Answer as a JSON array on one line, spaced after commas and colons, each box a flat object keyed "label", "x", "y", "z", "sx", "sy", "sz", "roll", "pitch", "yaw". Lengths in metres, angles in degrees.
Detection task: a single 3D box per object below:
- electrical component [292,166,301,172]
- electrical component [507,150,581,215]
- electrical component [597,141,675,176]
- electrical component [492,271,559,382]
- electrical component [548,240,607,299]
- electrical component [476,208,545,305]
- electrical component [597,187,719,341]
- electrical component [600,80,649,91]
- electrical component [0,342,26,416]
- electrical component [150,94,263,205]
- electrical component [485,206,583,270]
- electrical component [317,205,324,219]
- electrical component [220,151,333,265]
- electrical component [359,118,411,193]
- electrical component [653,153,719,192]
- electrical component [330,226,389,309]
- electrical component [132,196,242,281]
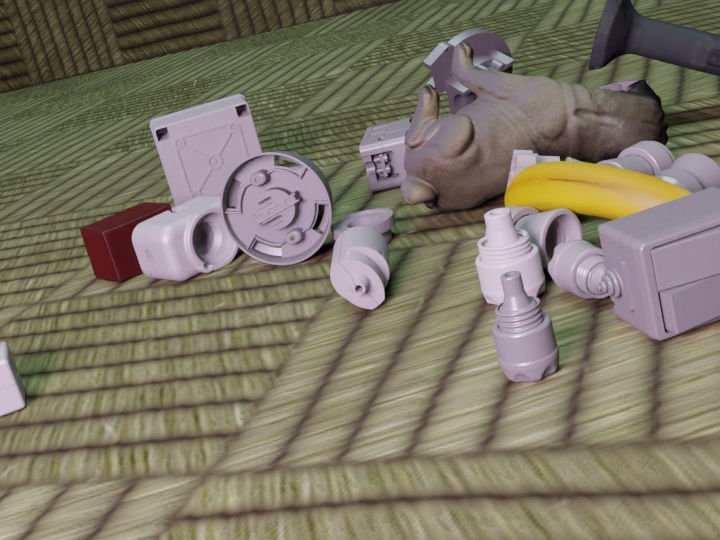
[{"label": "electrical component", "x": -0.072, "y": -0.088, "z": 1.115, "sx": 0.046, "sy": 0.040, "sz": 0.040, "roll": -11, "pitch": 18, "yaw": -7}, {"label": "electrical component", "x": 0.147, "y": -0.065, "z": 0.847, "sx": 0.055, "sy": 0.066, "sz": 0.048, "roll": 2, "pitch": 50, "yaw": 0}, {"label": "electrical component", "x": 0.212, "y": -0.072, "z": 0.835, "sx": 0.055, "sy": 0.045, "sz": 0.045, "roll": -27, "pitch": 22, "yaw": -31}, {"label": "electrical component", "x": 0.091, "y": 0.030, "z": 0.605, "sx": 0.035, "sy": 0.061, "sz": 0.035, "roll": -14, "pitch": 19, "yaw": 5}, {"label": "electrical component", "x": 0.148, "y": 0.003, "z": 0.685, "sx": 0.035, "sy": 0.035, "sz": 0.061, "roll": -20, "pitch": 22, "yaw": -15}, {"label": "electrical component", "x": 0.098, "y": -0.010, "z": 0.715, "sx": 0.043, "sy": 0.062, "sz": 0.043, "roll": -14, "pitch": 18, "yaw": 5}, {"label": "electrical component", "x": 0.186, "y": -0.002, "z": 0.624, "sx": 0.096, "sy": 0.061, "sz": 0.061, "roll": -18, "pitch": 18, "yaw": -9}, {"label": "electrical component", "x": 0.252, "y": -0.151, "z": 1.029, "sx": 0.055, "sy": 0.047, "sz": 0.055, "roll": -14, "pitch": 18, "yaw": 5}, {"label": "electrical component", "x": -0.283, "y": 0.068, "z": 0.765, "sx": 0.066, "sy": 0.076, "sz": 0.047, "roll": -20, "pitch": 19, "yaw": -13}, {"label": "electrical component", "x": -0.162, "y": -0.125, "z": 1.181, "sx": 0.109, "sy": 0.108, "sz": 0.056, "roll": -18, "pitch": 21, "yaw": -8}, {"label": "electrical component", "x": 0.122, "y": -0.022, "z": 0.760, "sx": 0.045, "sy": 0.045, "sz": 0.055, "roll": -28, "pitch": 22, "yaw": -34}, {"label": "electrical component", "x": -0.050, "y": -0.066, "z": 1.030, "sx": 0.040, "sy": 0.040, "sz": 0.078, "roll": -14, "pitch": 19, "yaw": 5}, {"label": "electrical component", "x": -0.070, "y": -0.055, "z": 0.925, "sx": 0.099, "sy": 0.099, "sz": 0.064, "roll": -12, "pitch": 12, "yaw": 8}, {"label": "electrical component", "x": 0.036, "y": -0.119, "z": 1.100, "sx": 0.056, "sy": 0.050, "sz": 0.089, "roll": -12, "pitch": 19, "yaw": 11}, {"label": "electrical component", "x": 0.229, "y": -0.054, "z": 0.768, "sx": 0.045, "sy": 0.045, "sz": 0.055, "roll": 4, "pitch": 26, "yaw": 44}, {"label": "electrical component", "x": 0.000, "y": 0.000, "z": 0.794, "sx": 0.043, "sy": 0.043, "sz": 0.081, "roll": -13, "pitch": 19, "yaw": 6}, {"label": "electrical component", "x": -0.150, "y": -0.030, "z": 0.980, "sx": 0.059, "sy": 0.053, "sz": 0.095, "roll": 5, "pitch": 27, "yaw": 46}]
